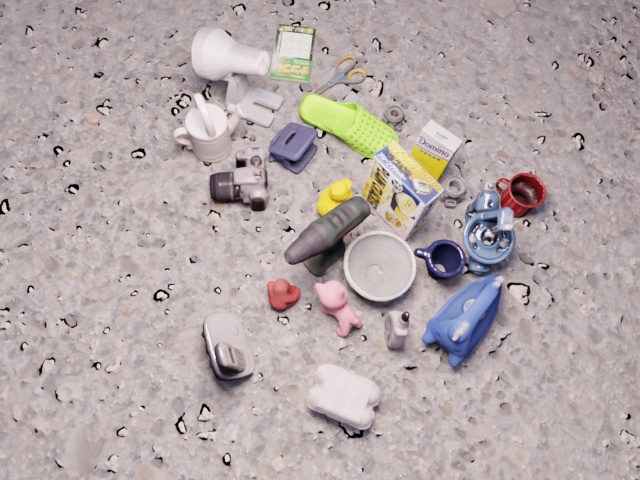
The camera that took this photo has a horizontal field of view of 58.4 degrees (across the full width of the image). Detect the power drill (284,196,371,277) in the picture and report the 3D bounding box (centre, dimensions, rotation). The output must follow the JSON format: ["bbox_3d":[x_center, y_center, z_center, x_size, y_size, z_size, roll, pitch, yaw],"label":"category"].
[{"bbox_3d":[0.012,0.005,1.259,0.230,0.208,0.075,-41,77,-17],"label":"power drill"}]

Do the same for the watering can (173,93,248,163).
[{"bbox_3d":[-0.259,-0.276,1.350,0.173,0.194,0.101,-41,77,-16],"label":"watering can"}]

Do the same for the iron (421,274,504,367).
[{"bbox_3d":[0.344,0.150,1.266,0.118,0.141,0.259,39,72,10],"label":"iron"}]

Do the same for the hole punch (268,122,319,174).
[{"bbox_3d":[-0.067,-0.234,1.404,0.101,0.091,0.109,33,71,8],"label":"hole punch"}]

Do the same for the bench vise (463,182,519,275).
[{"bbox_3d":[0.379,-0.045,1.299,0.121,0.220,0.207,-9,70,-7],"label":"bench vise"}]

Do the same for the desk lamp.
[{"bbox_3d":[-0.196,-0.402,1.391,0.203,0.213,0.118,21,70,4],"label":"desk lamp"}]

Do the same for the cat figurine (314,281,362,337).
[{"bbox_3d":[0.043,0.142,1.259,0.067,0.118,0.127,-35,76,-15],"label":"cat figurine"}]

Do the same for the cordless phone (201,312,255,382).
[{"bbox_3d":[-0.195,0.211,1.180,0.094,0.185,0.147,-20,72,-11],"label":"cordless phone"}]

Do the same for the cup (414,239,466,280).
[{"bbox_3d":[0.267,0.052,1.321,0.117,0.095,0.092,14,69,1],"label":"cup"}]

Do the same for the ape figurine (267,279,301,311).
[{"bbox_3d":[-0.085,0.113,1.274,0.077,0.092,0.076,34,71,9],"label":"ape figurine"}]

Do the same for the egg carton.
[{"bbox_3d":[0.051,0.331,1.216,0.150,0.069,0.107,21,70,4],"label":"egg carton"}]

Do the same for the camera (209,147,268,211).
[{"bbox_3d":[-0.192,-0.148,1.358,0.137,0.101,0.143,-4,70,-5],"label":"camera"}]

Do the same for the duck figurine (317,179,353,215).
[{"bbox_3d":[0.038,-0.104,1.367,0.077,0.086,0.105,41,72,11],"label":"duck figurine"}]

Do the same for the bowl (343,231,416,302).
[{"bbox_3d":[0.133,0.067,1.317,0.167,0.075,0.167,1,70,-4],"label":"bowl"}]

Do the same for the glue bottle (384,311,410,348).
[{"bbox_3d":[0.169,0.181,1.225,0.037,0.173,0.078,-1,70,-4],"label":"glue bottle"}]
